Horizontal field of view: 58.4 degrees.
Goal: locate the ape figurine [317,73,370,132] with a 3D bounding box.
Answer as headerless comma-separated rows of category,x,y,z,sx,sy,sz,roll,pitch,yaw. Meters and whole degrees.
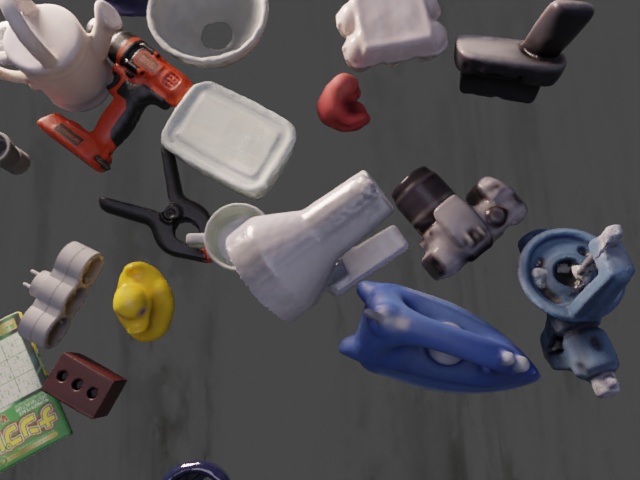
ape figurine,0.033,-0.192,0.776,0.076,0.092,0.078,-2,78,1

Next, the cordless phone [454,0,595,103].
cordless phone,0.257,-0.262,0.740,0.147,0.185,0.094,5,78,2

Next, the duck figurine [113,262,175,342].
duck figurine,-0.232,0.076,0.724,0.077,0.086,0.104,-13,78,-2

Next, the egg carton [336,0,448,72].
egg carton,0.101,-0.297,0.809,0.150,0.069,0.107,-11,78,-2

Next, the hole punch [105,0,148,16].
hole punch,-0.285,-0.388,0.822,0.108,0.091,0.101,1,78,1

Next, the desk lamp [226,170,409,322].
desk lamp,0.006,0.002,0.672,0.203,0.213,0.118,-34,79,-6

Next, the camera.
camera,0.170,-0.040,0.737,0.143,0.101,0.136,-39,80,-7

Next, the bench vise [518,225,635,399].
bench vise,0.314,0.067,0.652,0.121,0.220,0.207,-31,79,-5

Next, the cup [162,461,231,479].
cup,-0.151,0.302,0.671,0.117,0.095,0.092,-5,78,0

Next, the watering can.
watering can,-0.345,-0.257,0.742,0.173,0.194,0.101,-43,80,-8

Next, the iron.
iron,0.158,0.125,0.681,0.258,0.141,0.119,16,79,4

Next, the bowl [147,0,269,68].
bowl,-0.152,-0.309,0.812,0.167,0.075,0.167,0,78,1
